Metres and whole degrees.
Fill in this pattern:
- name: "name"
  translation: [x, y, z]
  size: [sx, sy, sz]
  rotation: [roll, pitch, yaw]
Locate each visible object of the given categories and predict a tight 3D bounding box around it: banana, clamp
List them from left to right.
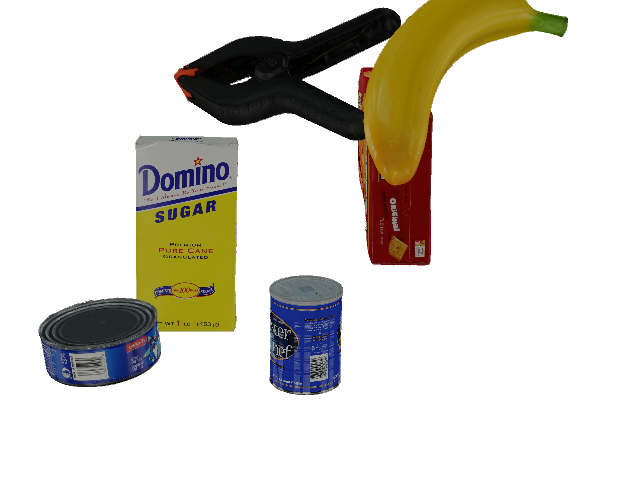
- name: "clamp"
  translation: [-0.022, -0.127, 0.788]
  size: [0.172, 0.120, 0.039]
  rotation: [9, -39, 24]
- name: "banana"
  translation: [0.070, -0.102, 0.600]
  size: [0.070, 0.037, 0.197]
  rotation: [29, 50, 22]

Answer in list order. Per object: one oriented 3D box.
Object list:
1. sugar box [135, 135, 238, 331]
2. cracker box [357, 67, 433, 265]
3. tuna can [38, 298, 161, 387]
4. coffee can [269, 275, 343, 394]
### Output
- name: "sugar box"
  translation: [-0.122, -0.006, 0.976]
  size: [0.093, 0.176, 0.048]
  rotation: [0, 14, -5]
- name: "cracker box"
  translation: [0.080, -0.088, 1.177]
  size: [0.072, 0.164, 0.213]
  rotation: [-2, 23, 1]
- name: "tuna can"
  translation: [-0.160, 0.074, 0.780]
  size: [0.086, 0.034, 0.086]
  rotation: [-4, 20, 1]
- name: "coffee can"
  translation: [-0.021, 0.132, 1.499]
  size: [0.103, 0.140, 0.103]
  rotation: [1, 18, 0]
